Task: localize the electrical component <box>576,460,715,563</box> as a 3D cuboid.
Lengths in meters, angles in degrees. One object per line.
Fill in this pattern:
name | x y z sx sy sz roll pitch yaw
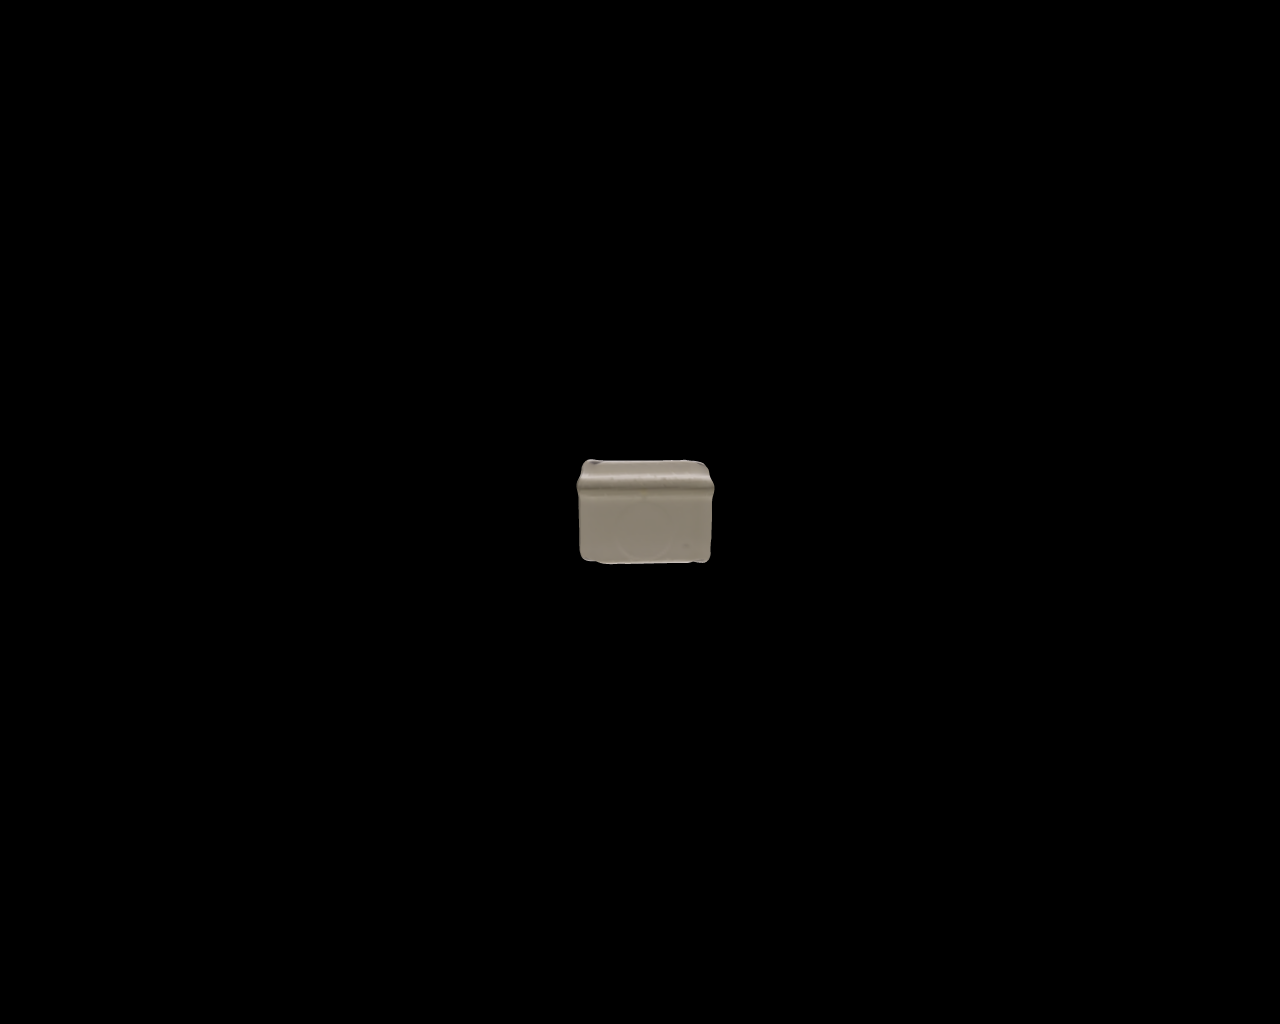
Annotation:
electrical component | 0.001 -0.003 0.650 0.078 0.057 0.113 0 2 -4
